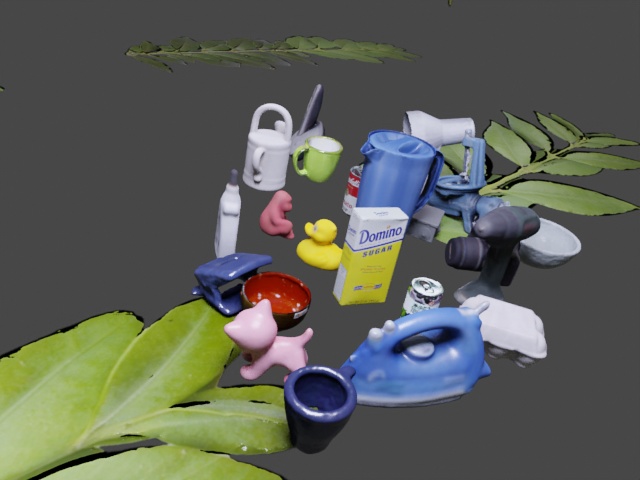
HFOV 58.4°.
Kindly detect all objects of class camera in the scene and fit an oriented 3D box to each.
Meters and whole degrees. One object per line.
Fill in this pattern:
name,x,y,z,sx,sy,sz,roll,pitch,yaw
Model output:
camera,0.331,0.014,1.188,0.137,0.101,0.143,6,31,-11

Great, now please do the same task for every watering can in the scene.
watering can,-0.118,-0.224,1.325,0.101,0.194,0.172,6,31,-11

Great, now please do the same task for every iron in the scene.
iron,0.136,0.157,0.836,0.259,0.141,0.118,-4,34,-26

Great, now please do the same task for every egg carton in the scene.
egg carton,0.308,0.155,0.975,0.150,0.069,0.107,16,30,6

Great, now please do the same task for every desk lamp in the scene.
desk lamp,0.291,-0.213,1.441,0.203,0.213,0.118,7,31,-9

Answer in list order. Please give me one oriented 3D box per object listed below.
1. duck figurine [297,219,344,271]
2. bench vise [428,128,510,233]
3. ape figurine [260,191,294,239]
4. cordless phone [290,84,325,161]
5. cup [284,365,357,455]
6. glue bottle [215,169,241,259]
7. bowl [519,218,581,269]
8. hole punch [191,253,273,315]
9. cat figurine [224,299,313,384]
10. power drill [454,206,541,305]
duck figurine,0.010,0.004,1.099,0.104,0.086,0.078,23,32,18
bench vise,0.365,-0.136,1.333,0.207,0.220,0.122,25,33,21
ape figurine,-0.081,-0.056,1.159,0.076,0.092,0.078,12,30,-1
cordless phone,-0.026,-0.309,1.510,0.094,0.185,0.147,7,31,-9
cup,0.001,0.217,0.732,0.091,0.095,0.118,29,34,26
glue bottle,-0.163,-0.047,1.034,0.037,0.173,0.078,3,32,-16
bowl,0.481,0.015,1.268,0.167,0.075,0.167,9,30,-5
hole punch,-0.147,0.056,0.948,0.100,0.091,0.109,31,35,29
cat figurine,-0.072,0.140,0.810,0.128,0.118,0.067,8,31,-7
power drill,0.322,0.029,1.054,0.075,0.208,0.230,32,36,30
